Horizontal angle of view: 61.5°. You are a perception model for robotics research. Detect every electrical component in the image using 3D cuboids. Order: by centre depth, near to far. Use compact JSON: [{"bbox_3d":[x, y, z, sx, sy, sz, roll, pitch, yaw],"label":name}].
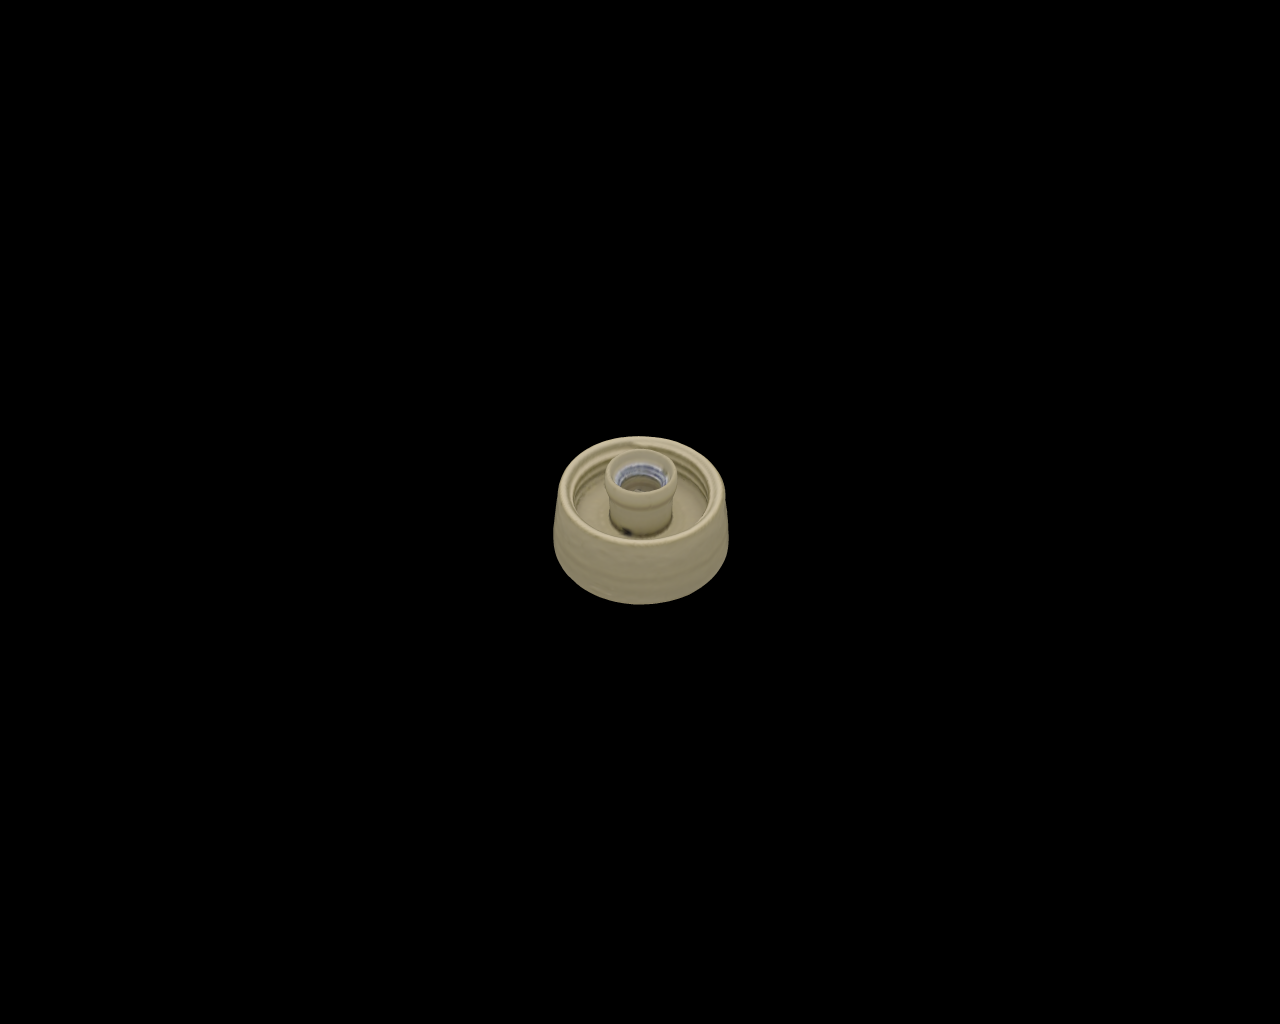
[{"bbox_3d":[0.001,-0.003,0.650,0.108,0.060,0.108,0,43,0],"label":"electrical component"}]
